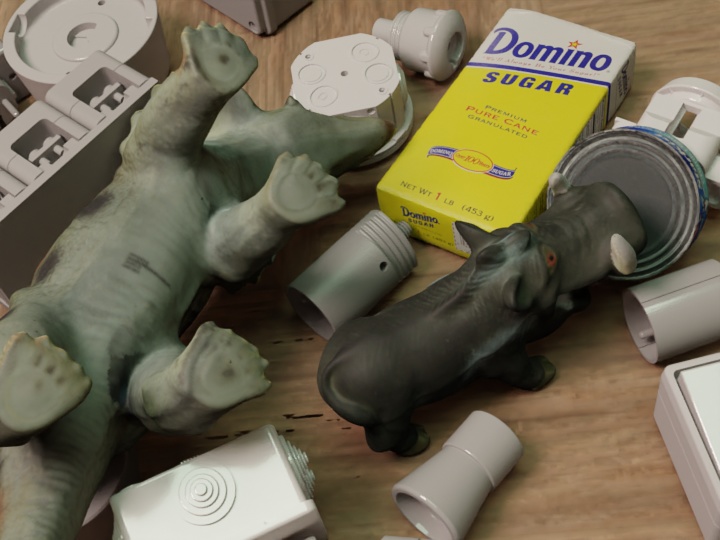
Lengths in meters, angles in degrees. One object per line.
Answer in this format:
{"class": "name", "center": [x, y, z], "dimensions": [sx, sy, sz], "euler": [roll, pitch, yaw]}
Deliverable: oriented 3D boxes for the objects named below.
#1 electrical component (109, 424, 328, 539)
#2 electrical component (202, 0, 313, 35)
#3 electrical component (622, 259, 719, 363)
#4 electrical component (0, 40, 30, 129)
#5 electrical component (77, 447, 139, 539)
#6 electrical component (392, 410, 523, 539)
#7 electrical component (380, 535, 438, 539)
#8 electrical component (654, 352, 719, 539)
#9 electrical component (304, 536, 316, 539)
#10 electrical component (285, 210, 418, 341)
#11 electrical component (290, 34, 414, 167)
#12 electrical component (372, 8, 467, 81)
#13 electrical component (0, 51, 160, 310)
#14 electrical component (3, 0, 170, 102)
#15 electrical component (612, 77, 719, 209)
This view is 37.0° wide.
{"class": "electrical component", "center": [-0.068, 0.122, 0.527], "dimensions": [0.100, 0.099, 0.048], "euler": [-24, 68, -7]}
{"class": "electrical component", "center": [-0.094, -0.242, 0.773], "dimensions": [0.109, 0.108, 0.056], "euler": [36, 66, 28]}
{"class": "electrical component", "center": [0.190, 0.017, 0.589], "dimensions": [0.081, 0.043, 0.043], "euler": [-19, 55, -4]}
{"class": "electrical component", "center": [-0.267, -0.123, 0.757], "dimensions": [0.066, 0.047, 0.077], "euler": [-37, 59, -16]}
{"class": "electrical component", "center": [-0.171, 0.112, 0.586], "dimensions": [0.099, 0.064, 0.099], "euler": [3, 57, -5]}
{"class": "electrical component", "center": [0.053, 0.105, 0.554], "dimensions": [0.044, 0.044, 0.065], "euler": [33, 62, 27]}
{"class": "electrical component", "center": [0.039, 0.192, 0.489], "dimensions": [0.074, 0.052, 0.138], "euler": [2, 56, 11]}
{"class": "electrical component", "center": [0.192, 0.090, 0.529], "dimensions": [0.062, 0.061, 0.096], "euler": [-14, 55, 0]}
{"class": "electrical component", "center": [-0.032, 0.162, 0.519], "dimensions": [0.066, 0.055, 0.048], "euler": [-22, 55, -6]}
{"class": "electrical component", "center": [0.000, 0.000, 0.632], "dimensions": [0.043, 0.043, 0.081], "euler": [37, 68, 28]}
{"class": "electrical component", "center": [-0.007, -0.111, 0.704], "dimensions": [0.080, 0.051, 0.080], "euler": [-4, 55, 6]}
{"class": "electrical component", "center": [0.038, -0.158, 0.734], "dimensions": [0.062, 0.048, 0.048], "euler": [19, 61, 28]}
{"class": "electrical component", "center": [-0.186, -0.053, 0.670], "dimensions": [0.062, 0.089, 0.150], "euler": [31, 66, 26]}
{"class": "electrical component", "center": [-0.186, -0.149, 0.754], "dimensions": [0.108, 0.060, 0.108], "euler": [-4, 55, 6]}
{"class": "electrical component", "center": [0.193, -0.077, 0.645], "dimensions": [0.078, 0.058, 0.057], "euler": [25, 66, 23]}
